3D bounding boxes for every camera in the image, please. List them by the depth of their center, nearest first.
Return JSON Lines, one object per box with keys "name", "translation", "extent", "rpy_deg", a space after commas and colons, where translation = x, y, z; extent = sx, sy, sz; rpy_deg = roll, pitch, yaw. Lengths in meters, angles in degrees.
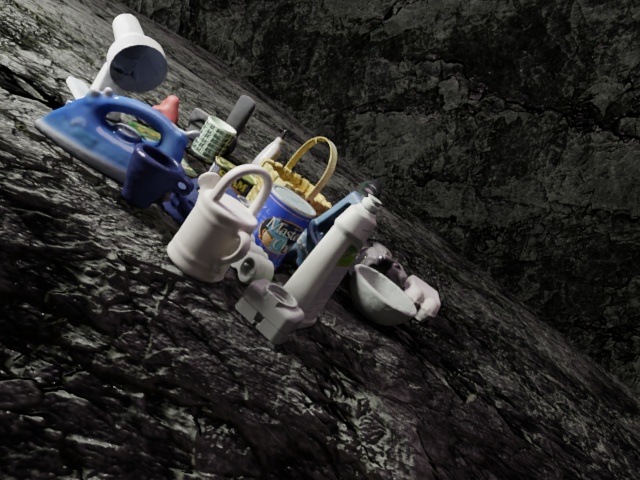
{"name": "camera", "translation": [0.141, 0.057, 1.464], "extent": [0.144, 0.100, 0.136], "rpy_deg": [29, 16, -28]}

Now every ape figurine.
{"name": "ape figurine", "translation": [-0.387, -0.325, 1.453], "extent": [0.078, 0.092, 0.076], "rpy_deg": [26, 17, -35]}

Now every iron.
{"name": "iron", "translation": [-0.350, -0.194, 1.021], "extent": [0.259, 0.141, 0.118], "rpy_deg": [29, 16, -27]}

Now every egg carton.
{"name": "egg carton", "translation": [0.258, 0.153, 1.495], "extent": [0.107, 0.069, 0.150], "rpy_deg": [36, 14, -3]}

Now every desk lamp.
{"name": "desk lamp", "translation": [-0.436, -0.371, 1.235], "extent": [0.118, 0.213, 0.202], "rpy_deg": [19, 22, -49]}

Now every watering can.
{"name": "watering can", "translation": [-0.152, -0.041, 0.896], "extent": [0.172, 0.194, 0.101], "rpy_deg": [41, 15, 19]}

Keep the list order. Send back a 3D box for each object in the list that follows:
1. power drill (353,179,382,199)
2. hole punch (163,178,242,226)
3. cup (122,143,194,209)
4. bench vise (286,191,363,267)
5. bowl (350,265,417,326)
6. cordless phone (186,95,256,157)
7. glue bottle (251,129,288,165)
{"name": "power drill", "translation": [0.082, -0.065, 1.492], "extent": [0.075, 0.208, 0.230], "rpy_deg": [37, 14, 2]}
{"name": "hole punch", "translation": [-0.211, -0.065, 1.041], "extent": [0.108, 0.091, 0.101], "rpy_deg": [42, 15, 22]}
{"name": "cup", "translation": [-0.278, -0.093, 0.966], "extent": [0.118, 0.095, 0.092], "rpy_deg": [36, 14, -3]}
{"name": "bench vise", "translation": [0.001, -0.029, 1.163], "extent": [0.207, 0.219, 0.122], "rpy_deg": [40, 15, 16]}
{"name": "bowl", "translation": [0.122, 0.131, 1.234], "extent": [0.168, 0.074, 0.167], "rpy_deg": [34, 14, -10]}
{"name": "cordless phone", "translation": [-0.269, -0.333, 1.566], "extent": [0.148, 0.185, 0.094], "rpy_deg": [35, 14, -5]}
{"name": "glue bottle", "translation": [-0.139, -0.230, 1.571], "extent": [0.037, 0.173, 0.078], "rpy_deg": [40, 15, 15]}
